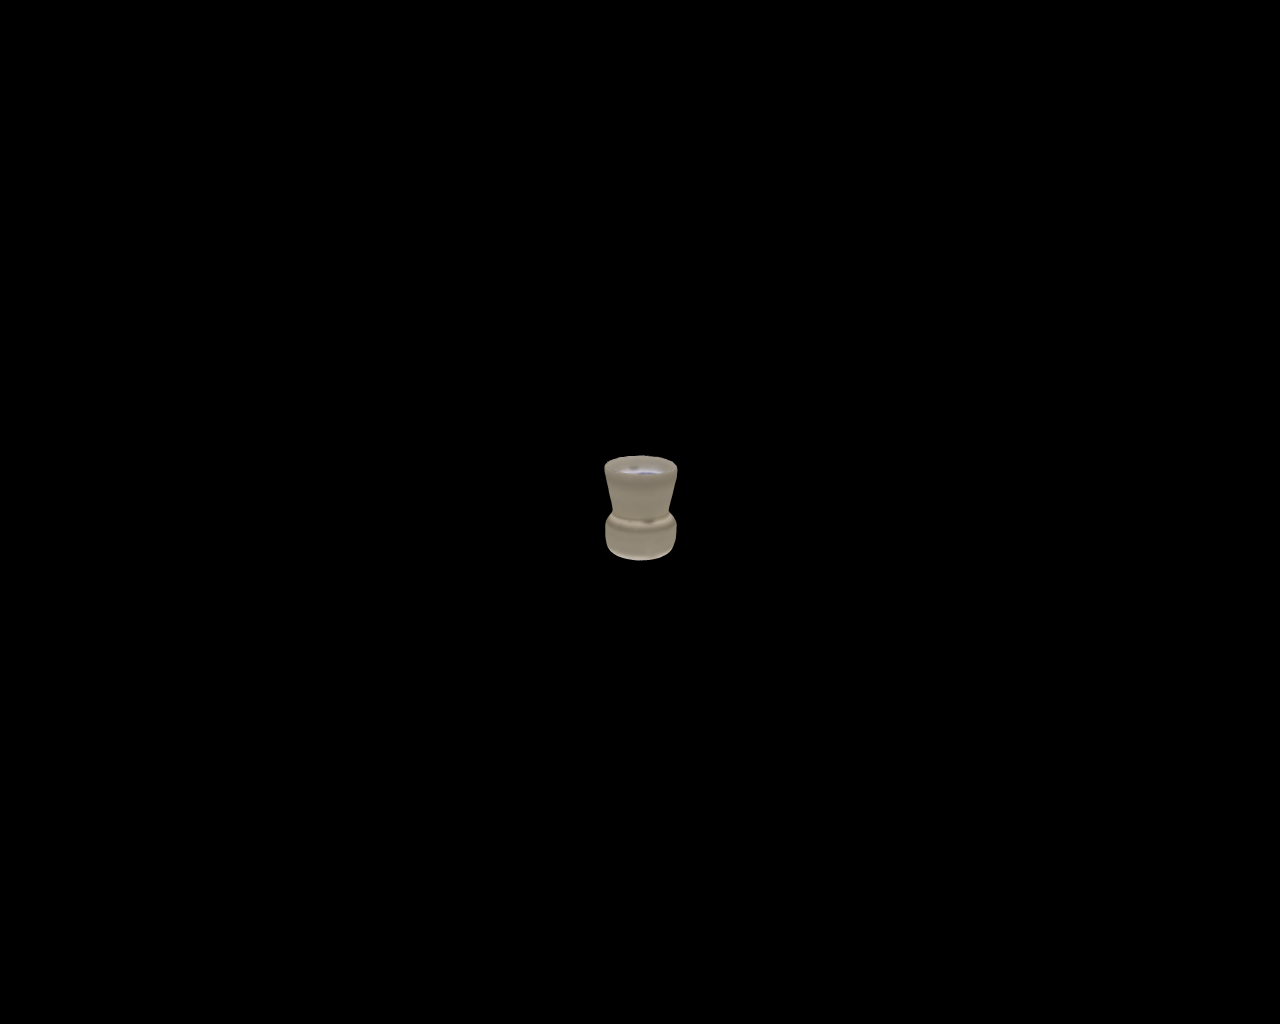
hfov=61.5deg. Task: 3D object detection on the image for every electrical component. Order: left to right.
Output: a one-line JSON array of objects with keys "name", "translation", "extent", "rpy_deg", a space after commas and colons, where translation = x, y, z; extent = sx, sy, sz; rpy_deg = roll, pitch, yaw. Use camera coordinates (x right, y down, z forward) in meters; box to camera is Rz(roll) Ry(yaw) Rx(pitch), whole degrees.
[{"name": "electrical component", "translation": [0.001, -0.003, 0.650], "extent": [0.045, 0.055, 0.045], "rpy_deg": [0, 18, 0]}]
